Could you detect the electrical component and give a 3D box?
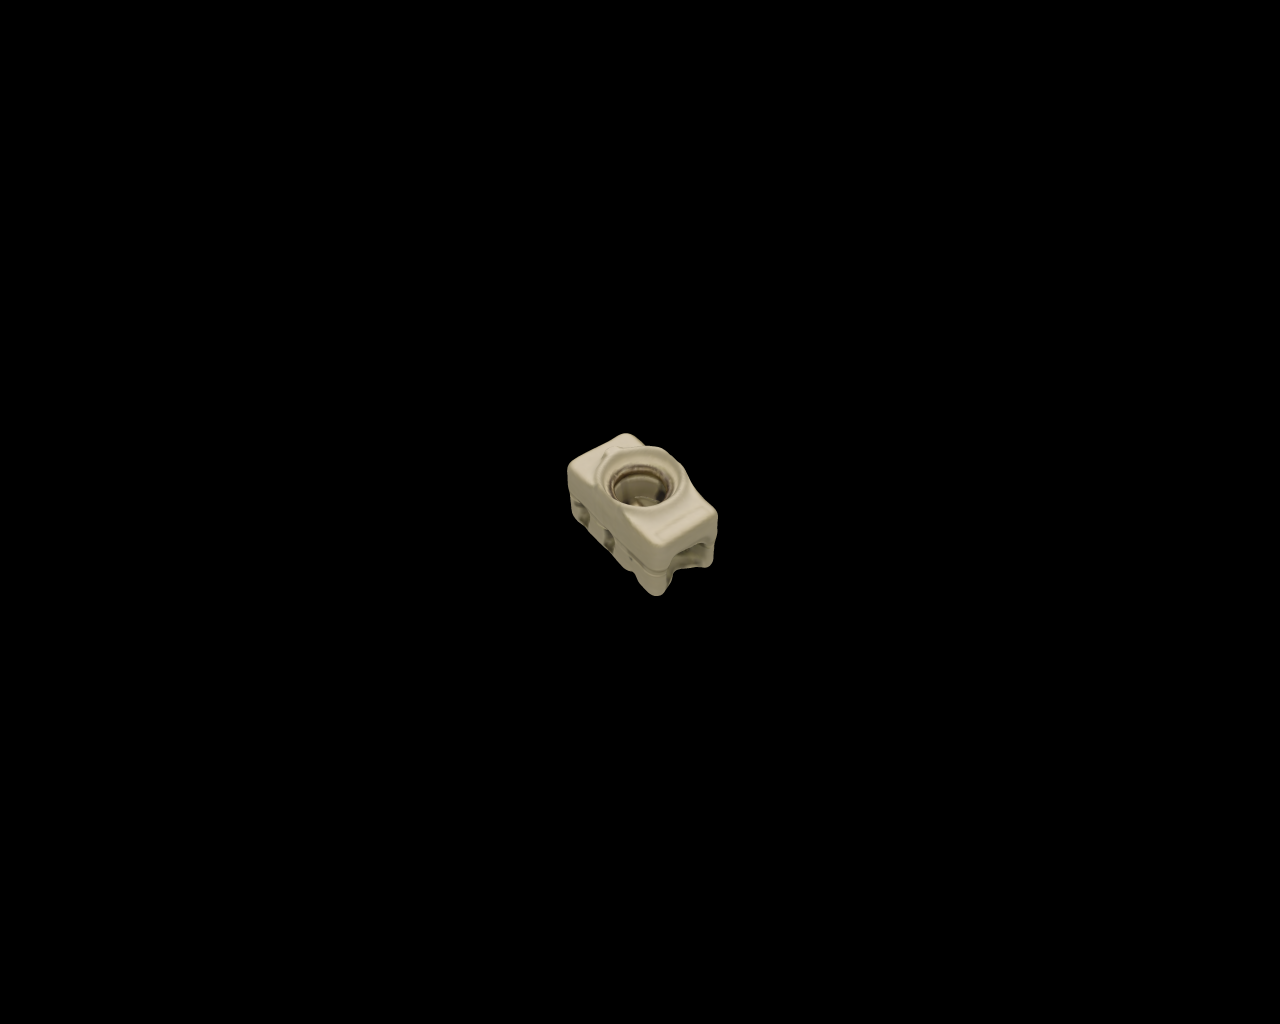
[{"bbox_3d":[0.001,-0.003,0.650,0.050,0.055,0.089,-30,54,-24],"label":"electrical component"}]
